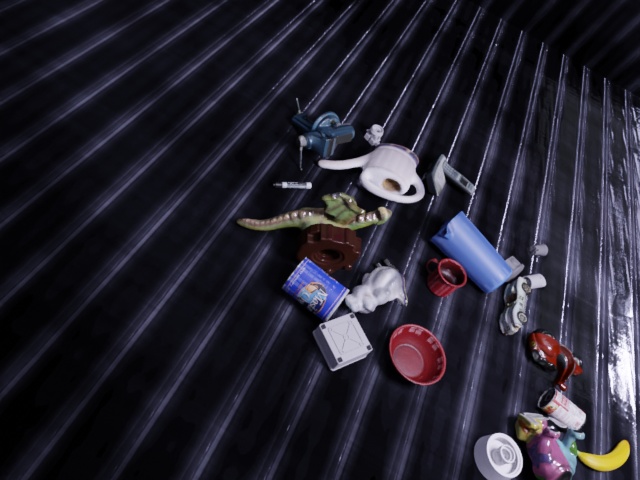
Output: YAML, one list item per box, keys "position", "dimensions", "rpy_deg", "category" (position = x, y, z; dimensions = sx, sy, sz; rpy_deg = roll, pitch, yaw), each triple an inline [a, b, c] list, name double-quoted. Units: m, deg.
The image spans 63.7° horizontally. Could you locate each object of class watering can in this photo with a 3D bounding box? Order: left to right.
- position: [0.183, -0.236, 1.668]
  dimensions: [0.348, 0.101, 0.229]
  rpy_deg: [24, 48, 5]
  category: "watering can"

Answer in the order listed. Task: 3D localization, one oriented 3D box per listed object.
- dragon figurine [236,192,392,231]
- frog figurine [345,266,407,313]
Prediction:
- position: [0.004, -0.069, 1.375]
  dimensions: [0.410, 0.238, 0.125]
  rpy_deg: [5, 60, -24]
  category: "dragon figurine"
- position: [0.142, 0.131, 1.368]
  dimensions: [0.159, 0.120, 0.140]
  rpy_deg: [0, 23, -14]
  category: "frog figurine"
